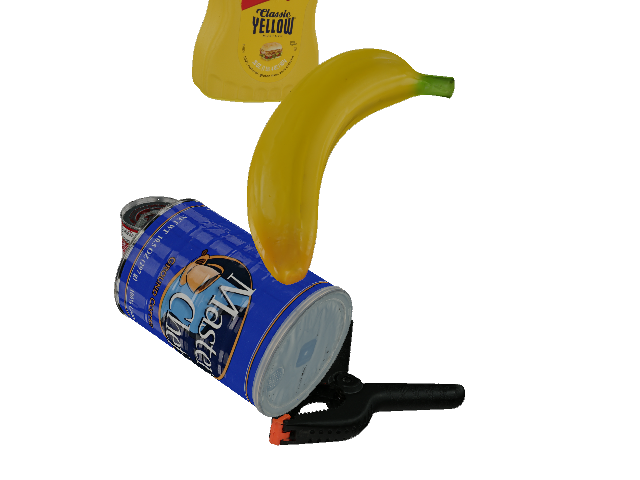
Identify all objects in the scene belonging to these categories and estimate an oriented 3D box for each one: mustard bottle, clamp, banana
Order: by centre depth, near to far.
[{"bbox_3d":[0.005,-0.054,0.558,0.070,0.037,0.197,21,46,19],"label":"banana"},{"bbox_3d":[-0.040,-0.200,0.792,0.096,0.192,0.058,-4,29,-23],"label":"mustard bottle"},{"bbox_3d":[0.034,0.153,1.054,0.165,0.036,0.209,24,31,27],"label":"clamp"}]

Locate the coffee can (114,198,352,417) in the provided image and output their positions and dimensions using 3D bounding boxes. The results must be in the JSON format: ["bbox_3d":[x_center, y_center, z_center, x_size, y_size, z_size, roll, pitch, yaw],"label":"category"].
[{"bbox_3d":[-0.063,0.046,0.768,0.140,0.103,0.102,31,14,25],"label":"coffee can"}]

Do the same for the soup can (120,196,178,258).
[{"bbox_3d":[-0.166,0.016,1.080,0.068,0.102,0.068,2,30,-1],"label":"soup can"}]
